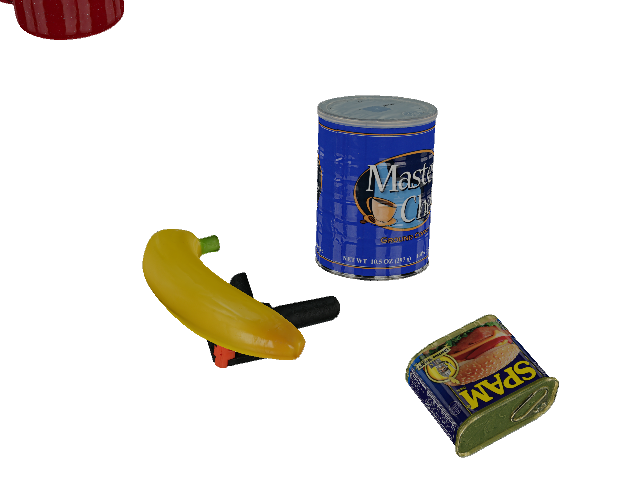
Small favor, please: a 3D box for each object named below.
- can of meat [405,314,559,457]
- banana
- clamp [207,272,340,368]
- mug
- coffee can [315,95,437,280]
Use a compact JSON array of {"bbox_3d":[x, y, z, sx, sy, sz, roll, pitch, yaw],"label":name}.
[{"bbox_3d":[0.134,0.120,0.903,0.102,0.057,0.084,-24,52,-19],"label":"can of meat"},{"bbox_3d":[-0.073,0.027,0.680,0.069,0.037,0.198,-8,23,-19],"label":"banana"},{"bbox_3d":[-0.069,0.075,1.049,0.120,0.039,0.171,12,19,27],"label":"clamp"},{"bbox_3d":[-0.202,-0.201,0.790,0.117,0.081,0.093,0,36,1],"label":"mug"},{"bbox_3d":[0.047,-0.048,0.932,0.103,0.140,0.103,1,19,0],"label":"coffee can"}]
